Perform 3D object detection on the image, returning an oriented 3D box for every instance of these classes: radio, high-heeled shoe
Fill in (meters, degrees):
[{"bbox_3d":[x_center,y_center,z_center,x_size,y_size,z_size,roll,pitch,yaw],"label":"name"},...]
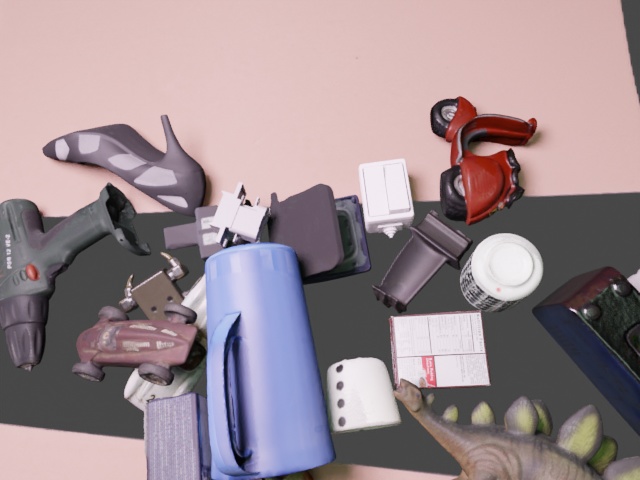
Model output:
[{"bbox_3d":[0.347,0.139,0.582,0.073,0.131,0.230,-38,74,-3],"label":"radio"},{"bbox_3d":[-0.276,-0.092,0.761,0.249,0.086,0.145,-6,105,22],"label":"high-heeled shoe"}]

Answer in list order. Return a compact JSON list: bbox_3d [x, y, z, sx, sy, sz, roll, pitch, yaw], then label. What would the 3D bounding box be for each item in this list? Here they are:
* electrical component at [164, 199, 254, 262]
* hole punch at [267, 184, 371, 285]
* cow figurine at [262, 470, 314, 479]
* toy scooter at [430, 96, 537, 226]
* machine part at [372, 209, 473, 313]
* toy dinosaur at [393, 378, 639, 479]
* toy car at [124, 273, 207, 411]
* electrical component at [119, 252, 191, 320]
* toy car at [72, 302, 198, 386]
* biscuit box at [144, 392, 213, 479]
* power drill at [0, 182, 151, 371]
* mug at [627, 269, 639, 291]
[{"bbox_3d":[-0.142,-0.005,0.717,0.119,0.047,0.075,-14,74,2],"label":"electrical component"},{"bbox_3d":[-0.001,-0.002,0.691,0.116,0.092,0.142,-18,76,35],"label":"hole punch"},{"bbox_3d":[-0.088,0.327,0.603,0.195,0.085,0.127,-38,68,-7],"label":"cow figurine"},{"bbox_3d":[0.219,-0.108,0.696,0.135,0.075,0.184,-3,70,4],"label":"toy scooter"},{"bbox_3d":[0.127,0.031,0.685,0.084,0.039,0.139,42,81,9],"label":"machine part"},{"bbox_3d":[0.277,0.293,0.565,0.472,0.105,0.198,39,79,10],"label":"toy dinosaur"},{"bbox_3d":[-0.160,0.124,0.669,0.073,0.056,0.201,37,81,-11],"label":"toy car"},{"bbox_3d":[-0.211,0.066,0.710,0.102,0.045,0.078,-39,103,-3],"label":"electrical component"},{"bbox_3d":[-0.221,0.119,0.626,0.202,0.053,0.089,-9,50,39],"label":"toy car"},{"bbox_3d":[-0.143,0.270,0.566,0.063,0.059,0.203,-13,61,5],"label":"biscuit box"},{"bbox_3d":[-0.336,0.031,0.717,0.207,0.086,0.232,-28,71,8],"label":"power drill"},{"bbox_3d":[0.409,0.076,0.622,0.109,0.080,0.107,-39,65,-4],"label":"mug"}]
